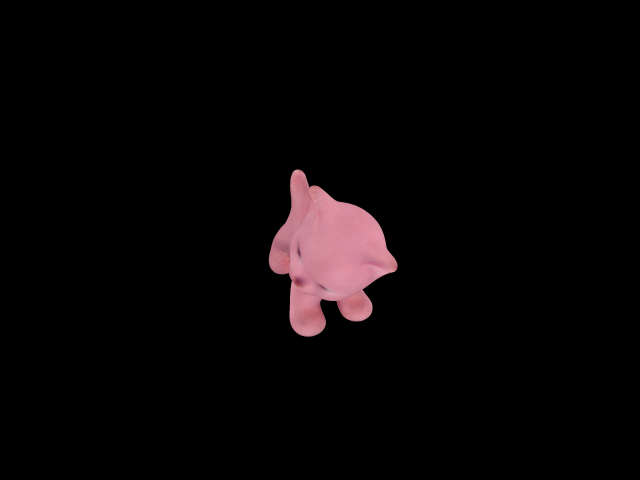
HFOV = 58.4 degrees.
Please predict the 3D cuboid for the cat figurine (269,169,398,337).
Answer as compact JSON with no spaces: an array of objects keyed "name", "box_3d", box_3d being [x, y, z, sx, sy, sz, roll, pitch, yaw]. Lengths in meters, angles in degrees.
[{"name":"cat figurine","box_3d":[0.004,0.001,0.400,0.067,0.118,0.127,-14,43,-15]}]
